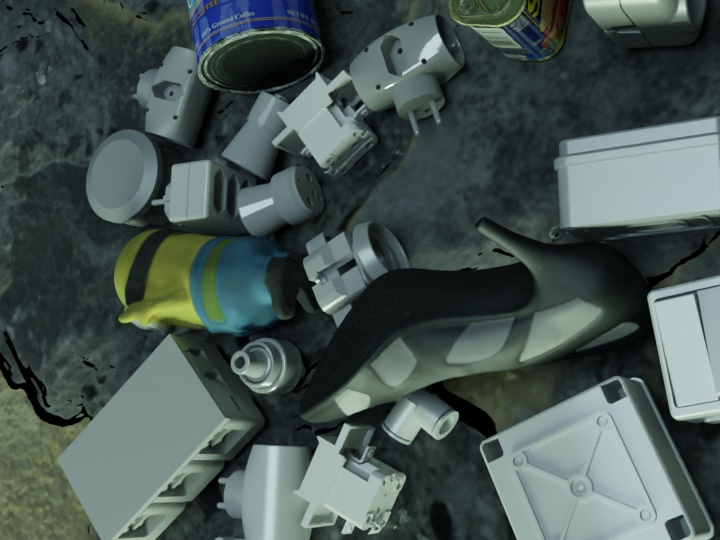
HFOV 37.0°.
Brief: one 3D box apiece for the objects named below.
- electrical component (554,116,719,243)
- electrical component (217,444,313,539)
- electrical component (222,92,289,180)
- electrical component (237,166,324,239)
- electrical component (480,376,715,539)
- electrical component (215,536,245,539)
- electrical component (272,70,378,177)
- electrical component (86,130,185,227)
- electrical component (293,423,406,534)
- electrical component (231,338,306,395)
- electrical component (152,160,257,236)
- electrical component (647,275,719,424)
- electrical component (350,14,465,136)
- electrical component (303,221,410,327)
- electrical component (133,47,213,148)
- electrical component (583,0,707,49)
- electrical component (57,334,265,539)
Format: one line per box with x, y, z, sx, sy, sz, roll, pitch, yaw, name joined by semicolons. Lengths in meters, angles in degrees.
0.188;-0.055;0.683;0.113;0.078;0.057;-6;80;30;electrical component
-0.076;0.171;0.816;0.079;0.044;0.077;-3;79;30;electrical component
-0.078;-0.111;0.874;0.044;0.044;0.065;28;91;31;electrical component
-0.062;-0.054;0.850;0.055;0.045;0.045;-22;71;26;electrical component
0.149;0.137;0.682;0.109;0.056;0.108;-31;67;22;electrical component
-0.096;0.235;0.808;0.078;0.057;0.058;39;101;30;electrical component
-0.023;-0.112;0.840;0.081;0.042;0.063;-43;64;18;electrical component
-0.192;-0.077;0.928;0.080;0.051;0.080;-6;78;30;electrical component
-0.005;0.154;0.779;0.064;0.042;0.081;25;94;28;electrical component
-0.073;0.073;0.822;0.043;0.062;0.043;-6;78;30;electrical component
-0.135;-0.056;0.881;0.077;0.066;0.047;-4;79;30;electrical component
0.218;0.054;0.654;0.062;0.061;0.096;-15;73;28;electrical component
0.040;-0.139;0.806;0.077;0.043;0.079;-26;69;24;electrical component
0.000;0.000;0.796;0.057;0.058;0.078;-33;66;25;electrical component
-0.166;-0.152;0.930;0.079;0.043;0.077;18;90;32;electrical component
0.188;-0.182;0.696;0.059;0.095;0.053;4;83;31;electrical component
-0.157;0.137;0.860;0.150;0.062;0.089;-47;62;15;electrical component
